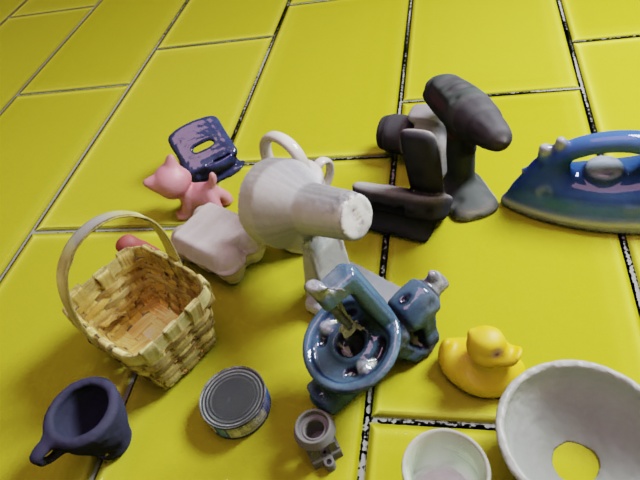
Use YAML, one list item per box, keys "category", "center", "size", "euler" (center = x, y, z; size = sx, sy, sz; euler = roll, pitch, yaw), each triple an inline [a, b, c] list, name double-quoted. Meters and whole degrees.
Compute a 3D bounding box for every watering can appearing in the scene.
- category: "watering can"
  center: [-0.044, -0.073, 0.856]
  size: [0.100, 0.194, 0.173]
  euler: [9, 50, 23]

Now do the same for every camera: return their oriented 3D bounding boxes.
- category: "camera"
  center: [0.174, -0.194, 0.980]
  size: [0.136, 0.101, 0.143]
  euler: [14, 52, 26]

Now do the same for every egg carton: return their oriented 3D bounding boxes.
- category: "egg carton"
  center: [-0.159, 0.003, 0.902]
  size: [0.149, 0.069, 0.107]
  euler: [22, 56, 31]

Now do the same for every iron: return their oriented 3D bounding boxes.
- category: "iron"
  center: [0.390, -0.098, 0.802]
  size: [0.257, 0.142, 0.118]
  euler: [2, 48, 17]

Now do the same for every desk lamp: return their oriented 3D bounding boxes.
- category: "desk lamp"
  center: [0.007, 0.003, 0.757]
  size: [0.202, 0.214, 0.118]
  euler: [25, 58, 33]

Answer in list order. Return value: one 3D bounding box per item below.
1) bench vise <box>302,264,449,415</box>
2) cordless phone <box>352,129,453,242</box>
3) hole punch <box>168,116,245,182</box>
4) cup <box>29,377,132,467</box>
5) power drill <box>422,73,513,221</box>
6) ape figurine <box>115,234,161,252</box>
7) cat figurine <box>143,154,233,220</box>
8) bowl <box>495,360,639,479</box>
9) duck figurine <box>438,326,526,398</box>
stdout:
- category: "bench vise"
  center: [0.053, 0.081, 0.665]
  size: [0.121, 0.220, 0.208]
  euler: [23, 56, 32]
- category: "cordless phone"
  center: [0.116, -0.096, 0.842]
  size: [0.147, 0.185, 0.094]
  euler: [9, 50, 23]
- category: "hole punch"
  center: [-0.210, -0.165, 1.061]
  size: [0.109, 0.091, 0.100]
  euler: [-30, 47, -14]
- category: "cup"
  center: [-0.279, 0.237, 0.692]
  size: [0.091, 0.095, 0.118]
  euler: [26, 58, 34]
- category: "power drill"
  center: [0.215, -0.134, 0.835]
  size: [0.075, 0.209, 0.229]
  euler: [-18, 45, -2]
- category: "ape figurine"
  center: [-0.288, 0.026, 0.899]
  size: [0.076, 0.092, 0.077]
  euler: [-9, 46, 7]
- category: "cat figurine"
  center: [-0.227, -0.093, 0.978]
  size: [0.127, 0.118, 0.067]
  euler: [0, 47, 16]
- category: "bowl"
  center: [0.264, 0.212, 0.586]
  size: [0.167, 0.075, 0.167]
  euler: [-7, 46, 8]
- category: "duck figurine"
  center: [0.190, 0.133, 0.674]
  size: [0.104, 0.086, 0.078]
  euler: [14, 52, 26]
